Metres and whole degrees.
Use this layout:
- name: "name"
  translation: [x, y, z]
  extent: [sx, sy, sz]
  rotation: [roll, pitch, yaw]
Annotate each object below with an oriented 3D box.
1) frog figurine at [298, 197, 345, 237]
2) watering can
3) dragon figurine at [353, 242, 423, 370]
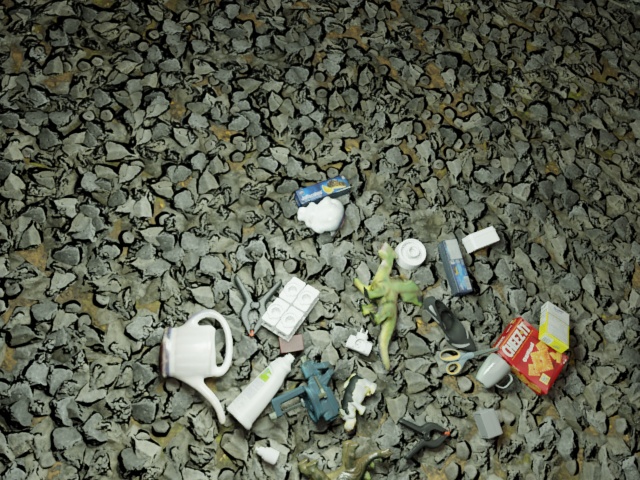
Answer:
- name: "frog figurine"
  translation: [0.006, -0.092, 1.835]
  extent: [0.159, 0.123, 0.138]
  rotation: [22, 88, -13]
- name: "watering can"
  translation: [-0.386, 0.390, 1.597]
  extent: [0.224, 0.102, 0.353]
  rotation: [0, 70, -8]
- name: "dragon figurine"
  translation: [0.257, 0.213, 1.774]
  extent: [0.244, 0.121, 0.413]
  rotation: [-12, 80, -22]
